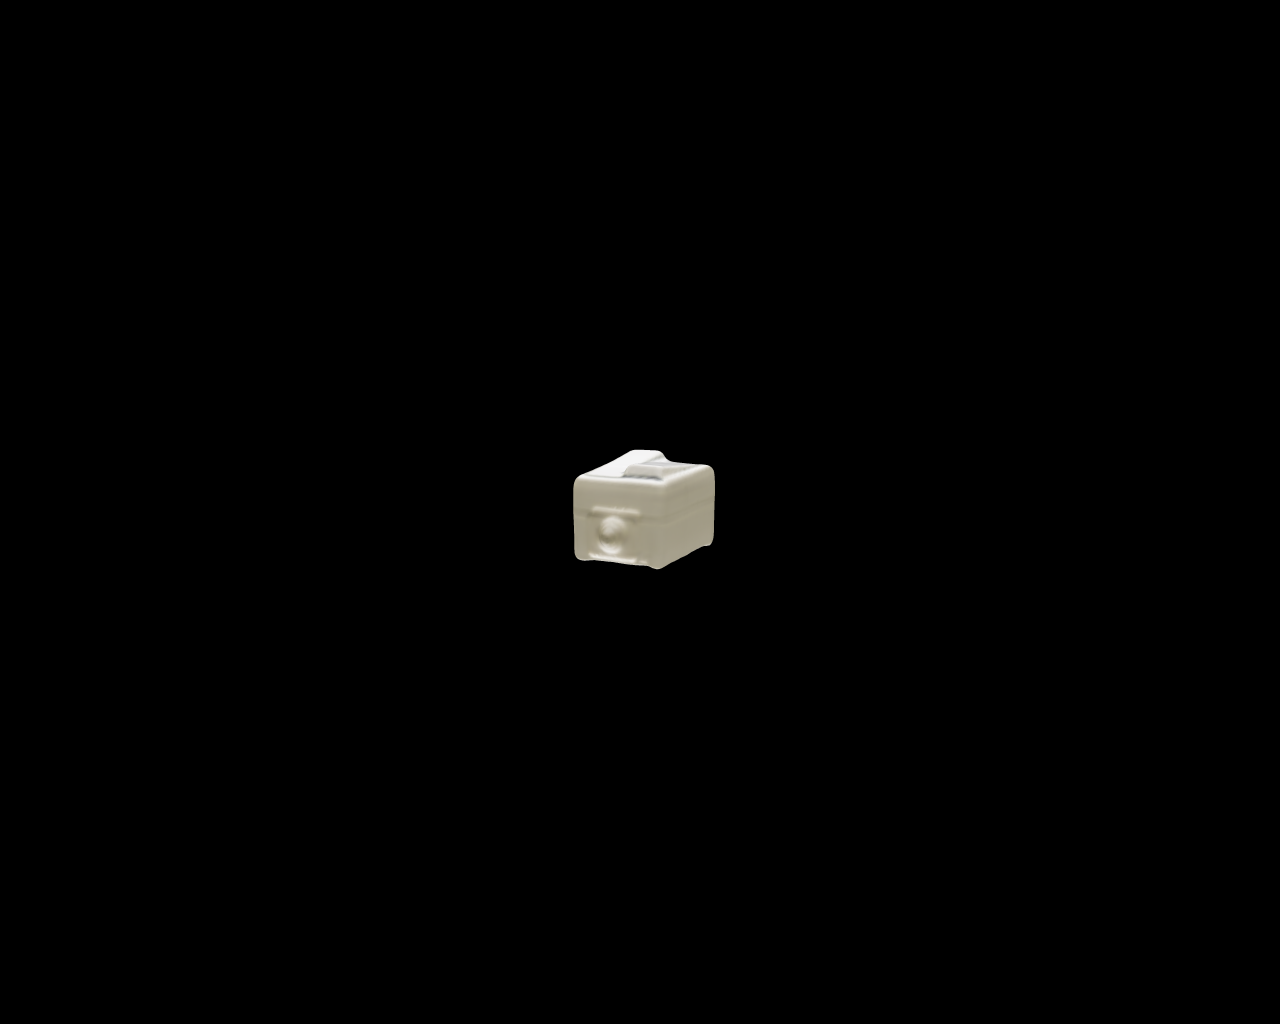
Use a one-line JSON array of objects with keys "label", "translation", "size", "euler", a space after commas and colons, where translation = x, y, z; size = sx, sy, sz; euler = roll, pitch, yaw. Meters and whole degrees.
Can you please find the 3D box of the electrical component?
[{"label": "electrical component", "translation": [0.001, -0.003, 0.650], "size": [0.062, 0.061, 0.096], "euler": [6, 13, 27]}]
